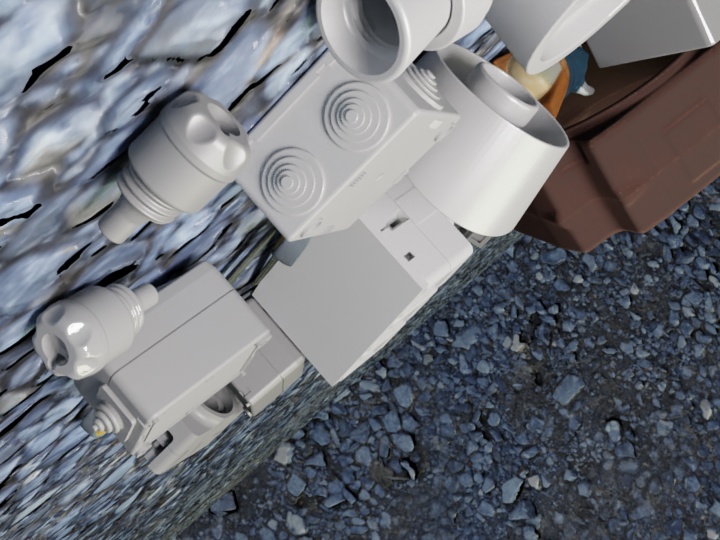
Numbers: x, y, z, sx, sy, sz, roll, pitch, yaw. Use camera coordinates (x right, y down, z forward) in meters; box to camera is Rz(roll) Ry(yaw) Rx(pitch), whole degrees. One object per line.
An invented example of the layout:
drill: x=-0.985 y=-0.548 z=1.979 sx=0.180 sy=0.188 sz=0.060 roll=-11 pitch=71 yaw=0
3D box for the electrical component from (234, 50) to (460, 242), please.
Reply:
electrical component: x=-0.006 y=-0.060 z=0.500 sx=0.100 sy=0.048 sz=0.100 roll=-44 pitch=172 yaw=17

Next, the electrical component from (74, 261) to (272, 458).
electrical component: x=-0.105 y=0.046 z=0.555 sx=0.096 sy=0.061 sz=0.061 roll=-37 pitch=172 yaw=-32

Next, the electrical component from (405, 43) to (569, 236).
electrical component: x=0.061 y=-0.074 z=0.578 sx=0.064 sy=0.099 sz=0.099 roll=-52 pitch=169 yaw=24

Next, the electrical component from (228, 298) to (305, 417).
electrical component: x=-0.078 y=0.065 z=0.804 sx=0.061 sy=0.061 sz=0.096 roll=-40 pitch=173 yaw=-12

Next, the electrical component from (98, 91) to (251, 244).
electrical component: x=-0.069 y=-0.033 z=0.383 sx=0.061 sy=0.035 sz=0.035 roll=-41 pitch=173 yaw=17

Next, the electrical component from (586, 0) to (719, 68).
electrical component: x=0.214 y=-0.189 z=0.711 sx=0.109 sy=0.056 sz=0.109 roll=-39 pitch=-161 yaw=-22

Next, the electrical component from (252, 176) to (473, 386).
electrical component: x=0.000 y=0.000 z=0.721 sx=0.062 sy=0.089 sz=0.150 roll=-36 pitch=171 yaw=-37

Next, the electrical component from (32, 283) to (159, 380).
electrical component: x=-0.113 y=0.022 z=0.478 sx=0.035 sy=0.035 sz=0.061 roll=-47 pitch=173 yaw=38

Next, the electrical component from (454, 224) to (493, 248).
electrical component: x=0.079 y=-0.059 z=0.882 sx=0.042 sy=0.081 sz=0.063 roll=-51 pitch=-169 yaw=53

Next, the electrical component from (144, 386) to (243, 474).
electrical component: x=-0.133 y=0.110 z=0.828 sx=0.056 sy=0.050 sz=0.089 roll=-44 pitch=172 yaw=18

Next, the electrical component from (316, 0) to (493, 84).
electrical component: x=0.018 y=-0.100 z=0.400 sx=0.055 sy=0.045 sz=0.045 roll=-37 pitch=171 yaw=-36

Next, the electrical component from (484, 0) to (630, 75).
electrical component: x=0.093 y=-0.145 z=0.468 sx=0.108 sy=0.060 sz=0.108 roll=-41 pitch=173 yaw=-6
